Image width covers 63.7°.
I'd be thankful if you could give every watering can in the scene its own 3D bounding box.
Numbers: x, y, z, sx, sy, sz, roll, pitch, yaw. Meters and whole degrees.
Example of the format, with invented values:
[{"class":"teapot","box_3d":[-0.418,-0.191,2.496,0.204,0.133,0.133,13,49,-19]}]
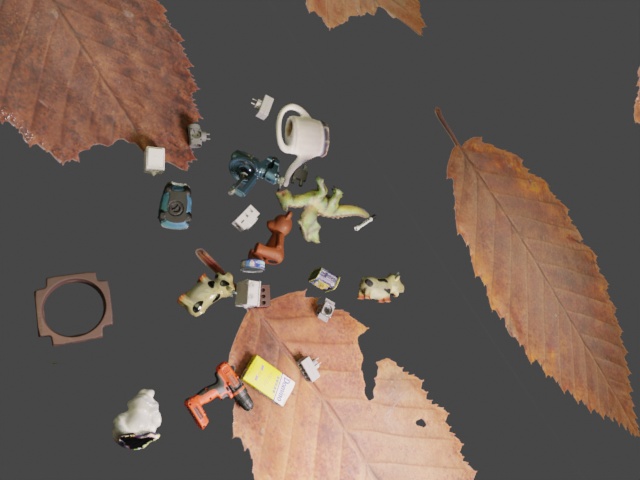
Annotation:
[{"class":"watering can","box_3d":[-0.069,-0.369,2.028,0.224,0.103,0.351,3,76,-27]}]

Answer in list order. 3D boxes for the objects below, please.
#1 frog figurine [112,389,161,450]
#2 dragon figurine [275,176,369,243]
[{"class":"frog figurine","box_3d":[-0.547,0.533,1.540,0.137,0.120,0.163,-2,41,-19]},{"class":"dragon figurine","box_3d":[0.006,-0.101,2.010,0.406,0.122,0.244,33,81,-26]}]
